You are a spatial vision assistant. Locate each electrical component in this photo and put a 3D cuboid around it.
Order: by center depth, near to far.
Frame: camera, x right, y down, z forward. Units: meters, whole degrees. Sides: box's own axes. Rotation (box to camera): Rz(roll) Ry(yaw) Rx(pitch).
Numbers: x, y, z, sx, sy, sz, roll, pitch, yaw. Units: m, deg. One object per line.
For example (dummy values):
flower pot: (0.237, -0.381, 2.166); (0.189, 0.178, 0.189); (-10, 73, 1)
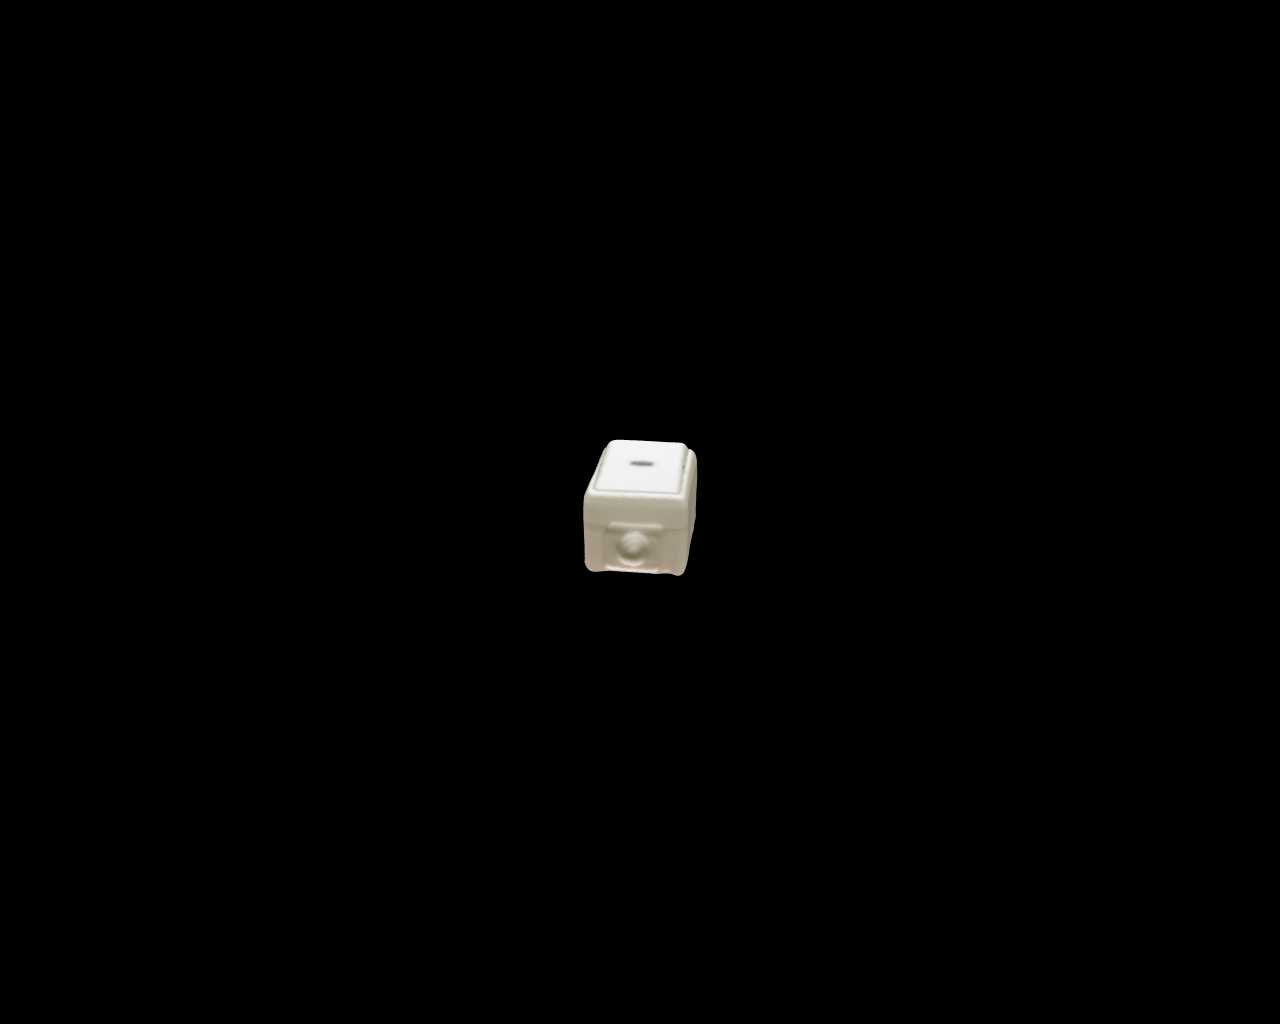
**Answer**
electrical component: (0.001, -0.003, 0.650); (0.062, 0.061, 0.096); (3, 26, 7)
